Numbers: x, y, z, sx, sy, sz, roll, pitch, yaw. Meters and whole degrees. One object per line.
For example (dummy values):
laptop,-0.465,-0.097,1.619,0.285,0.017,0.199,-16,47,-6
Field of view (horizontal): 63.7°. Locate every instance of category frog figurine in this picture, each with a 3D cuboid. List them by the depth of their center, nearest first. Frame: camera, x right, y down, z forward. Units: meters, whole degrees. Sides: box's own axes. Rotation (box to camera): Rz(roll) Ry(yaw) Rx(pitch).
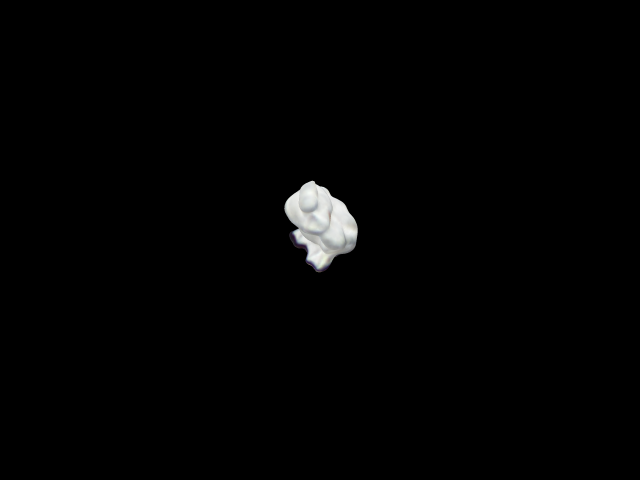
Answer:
frog figurine,0.003,-0.043,0.850,0.123,0.155,0.141,-6,44,-6
